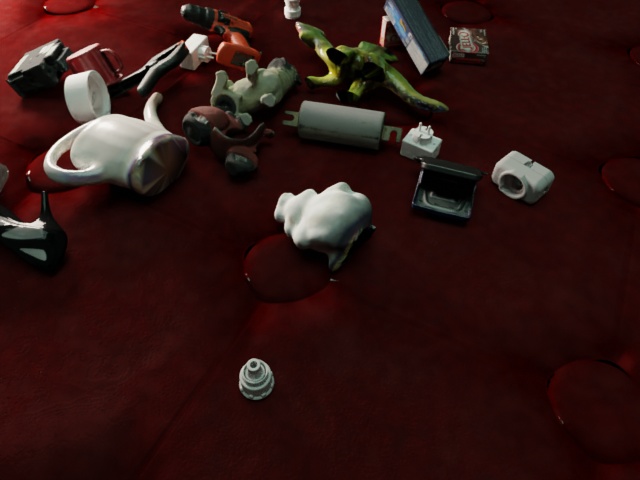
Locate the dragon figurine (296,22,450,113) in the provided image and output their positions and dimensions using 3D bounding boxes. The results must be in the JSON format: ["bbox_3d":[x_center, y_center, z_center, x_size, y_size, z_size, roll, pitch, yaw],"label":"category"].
[{"bbox_3d":[0.118,-0.407,1.187,0.411,0.119,0.248,24,44,7],"label":"dragon figurine"}]

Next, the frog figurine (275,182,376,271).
[{"bbox_3d":[0.003,-0.043,0.853,0.160,0.121,0.138,38,77,14],"label":"frog figurine"}]

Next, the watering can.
[{"bbox_3d":[-0.349,-0.193,0.989,0.225,0.101,0.355,21,43,15],"label":"watering can"}]
